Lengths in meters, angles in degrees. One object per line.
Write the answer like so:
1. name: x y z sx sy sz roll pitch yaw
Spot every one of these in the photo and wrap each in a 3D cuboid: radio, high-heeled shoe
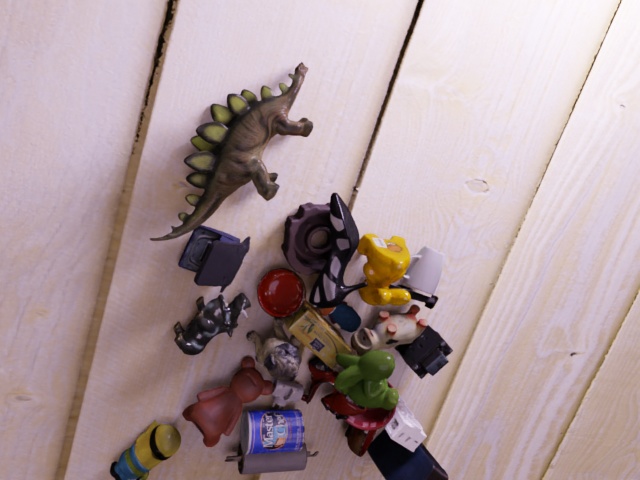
1. radio: 0.229 0.592 1.427 0.131 0.230 0.073 -48 117 -1
2. high-heeled shoe: 0.016 0.028 1.193 0.145 0.086 0.248 -14 96 19

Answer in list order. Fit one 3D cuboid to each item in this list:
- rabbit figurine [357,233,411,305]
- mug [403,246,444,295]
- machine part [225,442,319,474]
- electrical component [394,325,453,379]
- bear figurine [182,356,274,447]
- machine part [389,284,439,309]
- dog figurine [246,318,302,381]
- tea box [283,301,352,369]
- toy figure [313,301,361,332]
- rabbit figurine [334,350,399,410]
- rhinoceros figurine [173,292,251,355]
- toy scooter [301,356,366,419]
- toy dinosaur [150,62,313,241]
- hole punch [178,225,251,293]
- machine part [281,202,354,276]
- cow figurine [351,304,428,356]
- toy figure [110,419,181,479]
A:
1. rabbit figurine: 0.152 0.091 1.273 0.122 0.162 0.173 3 127 -31
2. mug: 0.252 0.067 1.325 0.109 0.081 0.107 23 92 -18
3. machine part: -0.123 0.558 1.386 0.243 0.079 0.079 4 108 -20
4. electrical component: 0.269 0.284 1.374 0.115 0.134 0.058 -44 119 0
5. bear figurine: -0.218 0.382 1.286 0.120 0.132 0.196 46 57 7
6. machine part: 0.231 0.139 1.342 0.139 0.084 0.039 19 83 -24
7. dog figurine: -0.083 0.289 1.236 0.121 0.191 0.172 -38 118 -1
8. tea box: -0.011 0.218 1.283 0.068 0.098 0.169 -44 114 1
9. toy figure: 0.033 0.167 1.300 0.154 0.064 0.058 39 133 -21
10. rabbit figurine: 0.112 0.302 1.243 0.159 0.121 0.170 8 139 -3
11. rhinoceros figurine: -0.242 0.187 1.213 0.190 0.073 0.112 -41 115 1
12. toy scooter: 0.025 0.386 1.352 0.184 0.075 0.135 42 107 8
13. toy dinosaur: -0.166 -0.169 1.094 0.198 0.105 0.471 31 89 -17
14. hole punch: -0.231 0.035 1.164 0.115 0.092 0.142 14 104 -53
15. machine part: -0.003 -0.004 1.227 0.179 0.056 0.179 -6 111 -16
16. cow figurine: 0.163 0.238 1.348 0.195 0.086 0.127 -9 136 -26
17. toy figure: -0.409 0.508 1.271 0.180 0.089 0.082 -36 123 -5
